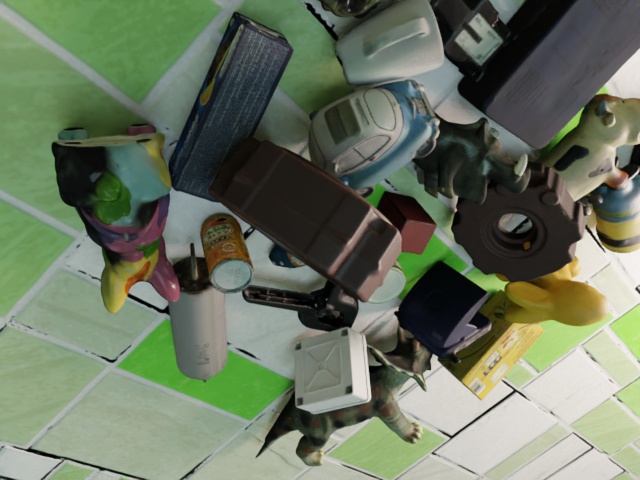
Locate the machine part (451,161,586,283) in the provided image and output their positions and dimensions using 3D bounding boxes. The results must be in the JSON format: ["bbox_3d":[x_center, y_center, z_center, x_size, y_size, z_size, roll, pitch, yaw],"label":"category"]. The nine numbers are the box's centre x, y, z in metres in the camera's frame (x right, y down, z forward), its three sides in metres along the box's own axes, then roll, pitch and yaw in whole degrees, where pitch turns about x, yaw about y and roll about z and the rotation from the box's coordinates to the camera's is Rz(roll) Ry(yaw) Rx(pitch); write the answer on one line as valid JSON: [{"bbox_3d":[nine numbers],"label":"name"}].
[{"bbox_3d":[0.275,-0.020,0.756,0.180,0.056,0.179,14,130,18],"label":"machine part"}]

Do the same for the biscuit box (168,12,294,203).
[{"bbox_3d":[-0.105,-0.140,0.597,0.063,0.059,0.202,17,118,-29],"label":"biscuit box"}]

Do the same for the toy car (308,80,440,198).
[{"bbox_3d":[0.045,-0.115,0.602,0.162,0.109,0.103,-26,165,31],"label":"toy car"}]

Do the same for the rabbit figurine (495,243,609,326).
[{"bbox_3d":[0.359,0.066,0.832,0.162,0.173,0.121,-22,133,-7],"label":"rabbit figurine"}]

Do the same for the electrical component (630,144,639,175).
[{"bbox_3d":[0.544,-0.134,0.818,0.115,0.058,0.134,-13,128,-6],"label":"electrical component"}]

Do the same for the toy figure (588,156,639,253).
[{"bbox_3d":[0.469,-0.051,0.842,0.089,0.082,0.180,-30,134,19],"label":"toy figure"}]

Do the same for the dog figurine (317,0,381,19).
[{"bbox_3d":[0.101,-0.292,0.542,0.172,0.121,0.190,23,130,-27],"label":"dog figurine"}]

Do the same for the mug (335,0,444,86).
[{"bbox_3d":[0.072,-0.207,0.580,0.107,0.109,0.080,-21,105,8],"label":"mug"}]

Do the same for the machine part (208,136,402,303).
[{"bbox_3d":[-0.009,-0.020,0.606,0.087,0.201,0.201,-55,167,-3],"label":"machine part"}]

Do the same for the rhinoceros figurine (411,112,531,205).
[{"bbox_3d":[0.167,-0.107,0.670,0.190,0.073,0.112,30,90,1],"label":"rhinoceros figurine"}]

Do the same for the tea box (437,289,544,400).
[{"bbox_3d":[0.299,0.183,0.939,0.169,0.068,0.098,-47,129,-3],"label":"tea box"}]

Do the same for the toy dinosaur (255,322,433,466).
[{"bbox_3d":[0.035,0.273,0.921,0.405,0.131,0.192,-22,115,6],"label":"toy dinosaur"}]

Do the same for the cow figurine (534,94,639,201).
[{"bbox_3d":[0.364,-0.122,0.748,0.127,0.085,0.195,38,117,-23],"label":"cow figurine"}]

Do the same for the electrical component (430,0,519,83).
[{"bbox_3d":[0.162,-0.244,0.616,0.119,0.048,0.075,25,114,-31],"label":"electrical component"}]

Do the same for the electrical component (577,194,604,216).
[{"bbox_3d":[0.380,-0.047,0.823,0.063,0.094,0.021,-36,100,-25],"label":"electrical component"}]

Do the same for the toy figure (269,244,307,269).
[{"bbox_3d":[-0.002,-0.004,0.737,0.154,0.058,0.064,-30,91,7],"label":"toy figure"}]

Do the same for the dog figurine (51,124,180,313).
[{"bbox_3d":[-0.210,-0.012,0.590,0.108,0.192,0.219,-12,113,-18],"label":"dog figurine"}]

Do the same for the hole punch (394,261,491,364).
[{"bbox_3d":[0.192,0.107,0.835,0.116,0.142,0.092,-30,133,-19],"label":"hole punch"}]

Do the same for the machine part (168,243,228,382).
[{"bbox_3d":[-0.170,0.112,0.750,0.079,0.079,0.243,-5,126,-15],"label":"machine part"}]

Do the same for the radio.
[{"bbox_3d":[0.296,-0.232,0.655,0.131,0.073,0.229,26,116,-33],"label":"radio"}]
